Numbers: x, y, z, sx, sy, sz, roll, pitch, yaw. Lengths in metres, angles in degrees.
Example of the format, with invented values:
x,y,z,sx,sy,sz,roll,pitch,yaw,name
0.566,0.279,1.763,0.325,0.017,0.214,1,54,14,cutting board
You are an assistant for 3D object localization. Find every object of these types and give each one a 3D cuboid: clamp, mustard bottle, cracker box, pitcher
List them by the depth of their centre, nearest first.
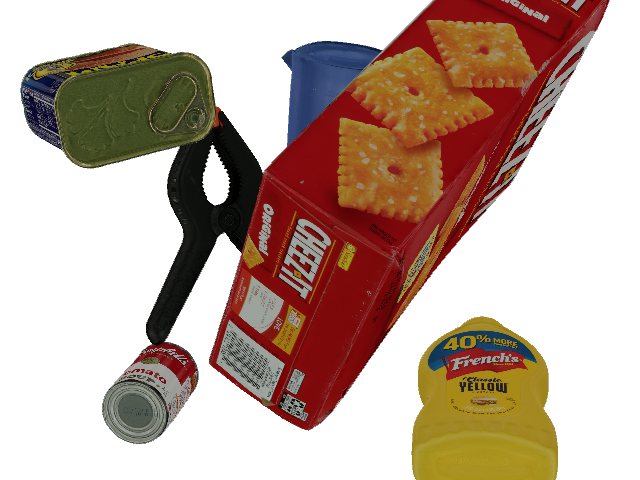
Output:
x,y,z,sx,sy,sz,roll,pitch,yaw,name
0.044,-0.028,0.524,0.072,0.213,0.164,35,-36,11,cracker box
0.119,0.110,0.781,0.096,0.058,0.191,-1,24,9,mustard bottle
-0.082,-0.014,0.967,0.164,0.210,0.036,-1,1,-35,clamp
0.028,-0.116,1.320,0.144,0.243,0.149,-3,25,-22,pitcher

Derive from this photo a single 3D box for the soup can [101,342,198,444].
x,y,z,sx,sy,sz,roll,pitch,yaw,name
-0.168,0.150,1.059,0.068,0.068,0.102,0,16,11,soup can

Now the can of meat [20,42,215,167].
x,y,z,sx,sy,sz,roll,pitch,yaw,name
-0.131,-0.089,0.677,0.101,0.057,0.084,-18,23,-27,can of meat
